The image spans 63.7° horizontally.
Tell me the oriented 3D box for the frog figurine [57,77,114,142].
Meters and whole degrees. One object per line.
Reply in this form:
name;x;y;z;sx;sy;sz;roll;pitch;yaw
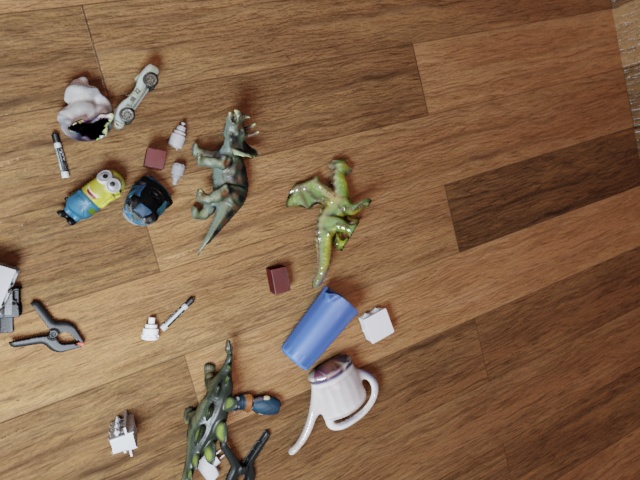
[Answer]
frog figurine;-0.620;-0.340;1.348;0.138;0.120;0.162;-31;67;-10

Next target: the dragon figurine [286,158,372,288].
dragon figurine;0.005;-0.081;1.609;0.242;0.121;0.414;33;76;-2

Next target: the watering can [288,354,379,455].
watering can;0.026;0.497;1.598;0.350;0.104;0.223;-25;99;-21
